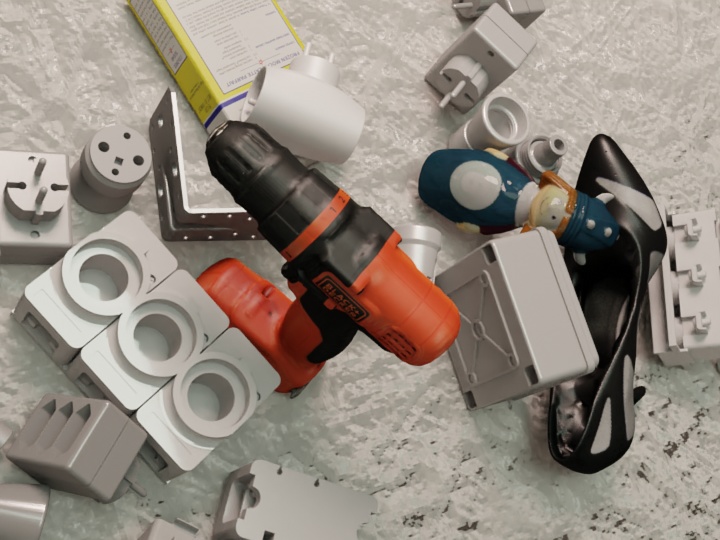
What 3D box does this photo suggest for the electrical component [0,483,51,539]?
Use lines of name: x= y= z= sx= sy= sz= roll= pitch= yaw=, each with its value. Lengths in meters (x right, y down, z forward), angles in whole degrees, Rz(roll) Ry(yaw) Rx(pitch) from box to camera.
electrical component: x=-0.214 y=0.141 z=0.628 sx=0.055 sy=0.045 sz=0.045 roll=18 pitch=65 yaw=-19

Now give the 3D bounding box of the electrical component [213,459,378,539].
electrical component: x=-0.043 y=0.162 z=0.698 sx=0.089 sy=0.056 sz=0.050 roll=22 pitch=64 yaw=-18

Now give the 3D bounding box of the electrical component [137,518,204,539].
electrical component: x=-0.087 y=0.207 z=0.655 sx=0.121 sy=0.078 sz=0.063 roll=30 pitch=40 yaw=-14

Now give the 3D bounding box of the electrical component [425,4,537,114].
electrical component: x=0.087 y=-0.157 z=0.860 sx=0.047 sy=0.083 sz=0.075 roll=42 pitch=59 yaw=-7

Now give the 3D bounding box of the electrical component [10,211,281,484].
electrical component: x=-0.135 y=0.049 z=0.690 sx=0.150 sy=0.062 sz=0.089 roll=49 pitch=59 yaw=-3

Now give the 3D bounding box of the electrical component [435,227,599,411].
electrical component: x=0.109 y=0.038 z=0.787 sx=0.056 sy=0.109 sz=0.108 roll=-13 pitch=78 yaw=-26

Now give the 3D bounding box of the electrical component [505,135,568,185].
electrical component: x=0.145 y=-0.089 z=0.877 sx=0.043 sy=0.062 sz=0.043 roll=9 pitch=68 yaw=-23

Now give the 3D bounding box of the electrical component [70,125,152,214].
electrical component: x=-0.167 y=-0.067 z=0.720 sx=0.045 sy=0.055 sz=0.045 roll=9 pitch=69 yaw=-25

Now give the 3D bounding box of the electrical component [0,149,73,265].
electrical component: x=-0.206 y=-0.046 z=0.680 sx=0.047 sy=0.077 sz=0.065 roll=1 pitch=72 yaw=-26

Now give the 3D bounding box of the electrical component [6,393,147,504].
electrical component: x=-0.161 y=0.117 z=0.657 sx=0.076 sy=0.066 sz=0.047 roll=51 pitch=54 yaw=-36

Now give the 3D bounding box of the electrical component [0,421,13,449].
electrical component: x=-0.237 y=0.084 z=0.639 sx=0.062 sy=0.048 sz=0.048 roll=41 pitch=59 yaw=-16

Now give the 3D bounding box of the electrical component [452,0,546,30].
electrical component: x=0.107 y=-0.236 z=0.920 sx=0.077 sy=0.047 sz=0.065 roll=-13 pitch=78 yaw=-29

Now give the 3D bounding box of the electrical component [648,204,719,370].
electrical component: x=0.276 y=0.014 z=0.897 sx=0.079 sy=0.063 sz=0.121 roll=38 pitch=49 yaw=-58

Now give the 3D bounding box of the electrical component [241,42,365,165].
electrical component: x=-0.036 y=-0.124 z=0.760 sx=0.077 sy=0.044 sz=0.079 roll=21 pitch=67 yaw=-20

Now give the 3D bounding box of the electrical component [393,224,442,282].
electrical component: x=0.040 y=-0.007 z=0.810 sx=0.040 sy=0.040 sz=0.046 roll=12 pitch=73 yaw=-22

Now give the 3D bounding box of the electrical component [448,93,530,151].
electrical component: x=0.100 y=-0.108 z=0.860 sx=0.044 sy=0.065 sz=0.044 roll=9 pitch=69 yaw=-24

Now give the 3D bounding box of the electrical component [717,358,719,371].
electrical component: x=0.341 y=0.071 z=0.926 sx=0.055 sy=0.045 sz=0.045 roll=-36 pitch=90 yaw=-31
